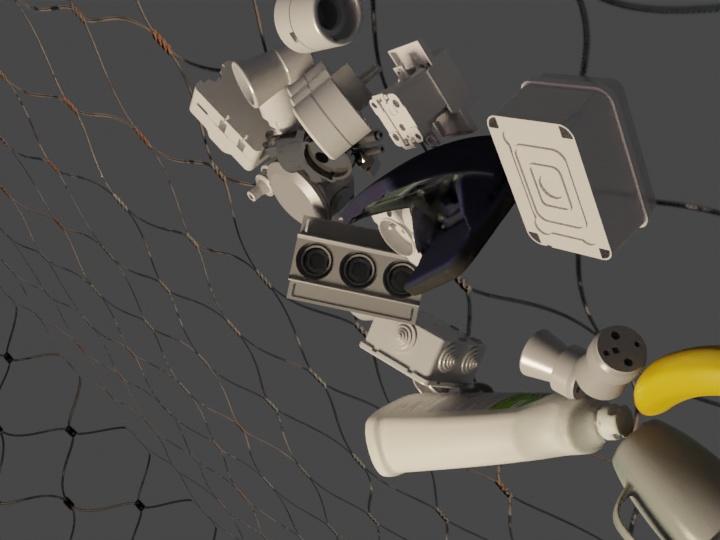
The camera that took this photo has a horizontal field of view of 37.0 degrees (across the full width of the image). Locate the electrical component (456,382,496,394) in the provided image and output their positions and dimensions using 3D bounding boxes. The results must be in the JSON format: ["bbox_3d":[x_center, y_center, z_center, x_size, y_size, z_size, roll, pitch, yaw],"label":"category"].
[{"bbox_3d":[0.140,0.163,1.102,0.079,0.044,0.077,23,145,43],"label":"electrical component"}]

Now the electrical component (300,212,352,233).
[{"bbox_3d":[-0.039,-0.038,1.102,0.040,0.040,0.078,55,155,-17],"label":"electrical component"}]

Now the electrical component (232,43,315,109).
[{"bbox_3d":[-0.071,-0.172,0.922,0.044,0.065,0.044,57,169,18],"label":"electrical component"}]

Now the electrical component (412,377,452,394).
[{"bbox_3d":[0.084,0.108,1.110,0.040,0.046,0.040,37,154,22],"label":"electrical component"}]

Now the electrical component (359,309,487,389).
[{"bbox_3d":[0.064,0.073,1.042,0.100,0.048,0.100,28,-170,37],"label":"electrical component"}]

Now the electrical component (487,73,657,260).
[{"bbox_3d":[0.145,-0.071,0.726,0.078,0.057,0.113,18,142,48],"label":"electrical component"}]

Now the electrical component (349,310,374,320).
[{"bbox_3d":[0.007,0.033,1.133,0.040,0.040,0.078,55,155,-15],"label":"electrical component"}]

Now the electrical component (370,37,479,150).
[{"bbox_3d":[0.046,-0.127,0.800,0.081,0.064,0.042,56,154,-17],"label":"electrical component"}]

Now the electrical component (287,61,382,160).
[{"bbox_3d":[-0.013,-0.140,0.864,0.052,0.074,0.138,50,-173,-19],"label":"electrical component"}]

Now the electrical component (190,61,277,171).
[{"bbox_3d":[-0.119,-0.149,1.056,0.089,0.050,0.055,47,156,3],"label":"electrical component"}]

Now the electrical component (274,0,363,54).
[{"bbox_3d":[-0.031,-0.197,0.834,0.047,0.055,0.055,8,135,50],"label":"electrical component"}]

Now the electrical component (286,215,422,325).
[{"bbox_3d":[0.000,0.000,1.007,0.121,0.078,0.063,12,180,3],"label":"electrical component"}]

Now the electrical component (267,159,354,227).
[{"bbox_3d":[-0.047,-0.082,1.036,0.080,0.051,0.080,37,154,22],"label":"electrical component"}]

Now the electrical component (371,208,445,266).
[{"bbox_3d":[0.052,-0.046,0.934,0.077,0.044,0.079,48,156,-1],"label":"electrical component"}]

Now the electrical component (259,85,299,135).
[{"bbox_3d":[-0.071,-0.149,0.989,0.040,0.040,0.078,27,148,39],"label":"electrical component"}]

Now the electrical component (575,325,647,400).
[{"bbox_3d":[0.202,0.074,0.865,0.045,0.045,0.055,41,155,15],"label":"electrical component"}]

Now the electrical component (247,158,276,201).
[{"bbox_3d":[-0.087,-0.091,1.077,0.035,0.061,0.035,38,154,22],"label":"electrical component"}]

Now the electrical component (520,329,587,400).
[{"bbox_3d":[0.172,0.082,0.926,0.055,0.045,0.045,28,149,37],"label":"electrical component"}]
